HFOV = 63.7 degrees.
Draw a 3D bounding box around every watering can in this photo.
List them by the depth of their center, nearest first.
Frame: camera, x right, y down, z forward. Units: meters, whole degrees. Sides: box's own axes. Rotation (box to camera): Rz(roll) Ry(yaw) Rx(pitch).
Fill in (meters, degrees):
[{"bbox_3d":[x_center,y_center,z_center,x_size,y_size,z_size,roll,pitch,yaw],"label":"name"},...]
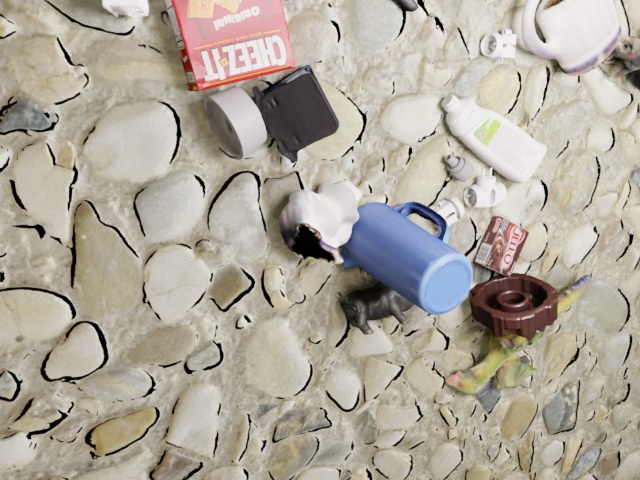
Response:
[{"bbox_3d":[0.543,-0.484,1.038,0.349,0.105,0.221,-46,118,-7],"label":"watering can"}]

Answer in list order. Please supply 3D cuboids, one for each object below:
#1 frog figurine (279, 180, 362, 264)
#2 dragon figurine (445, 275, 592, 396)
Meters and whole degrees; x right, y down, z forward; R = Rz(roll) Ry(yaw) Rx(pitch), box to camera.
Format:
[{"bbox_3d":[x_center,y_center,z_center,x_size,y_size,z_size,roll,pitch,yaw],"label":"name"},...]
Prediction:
[{"bbox_3d":[0.003,-0.046,0.915,0.136,0.121,0.163,34,52,-20],"label":"frog figurine"},{"bbox_3d":[0.473,0.243,1.206,0.412,0.124,0.237,-19,128,-18],"label":"dragon figurine"}]
